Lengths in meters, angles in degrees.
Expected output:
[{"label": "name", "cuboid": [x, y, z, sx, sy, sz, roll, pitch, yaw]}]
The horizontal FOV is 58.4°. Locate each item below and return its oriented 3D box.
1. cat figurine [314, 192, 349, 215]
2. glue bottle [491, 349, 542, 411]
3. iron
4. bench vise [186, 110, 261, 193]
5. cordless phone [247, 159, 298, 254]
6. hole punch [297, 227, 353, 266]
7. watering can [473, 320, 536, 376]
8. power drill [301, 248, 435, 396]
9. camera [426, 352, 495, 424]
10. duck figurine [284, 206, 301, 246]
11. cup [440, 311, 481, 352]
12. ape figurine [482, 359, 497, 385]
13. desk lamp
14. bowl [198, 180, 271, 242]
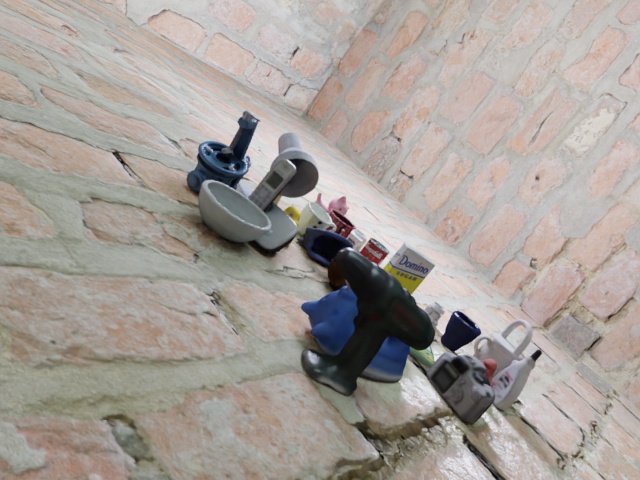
[{"label": "cat figurine", "cuboid": [0.032, -0.101, 1.784, 0.128, 0.117, 0.067, 31, 16, -24]}, {"label": "glue bottle", "cuboid": [0.479, 0.331, 1.398, 0.037, 0.173, 0.078, 29, 16, -29]}, {"label": "iron", "cuboid": [0.097, 0.167, 1.062, 0.259, 0.141, 0.118, 30, 16, -28]}, {"label": "bench vise", "cuboid": [-0.210, -0.211, 1.343, 0.121, 0.219, 0.207, 35, 14, -8]}, {"label": "cordless phone", "cuboid": [-0.096, -0.075, 1.264, 0.147, 0.185, 0.094, 42, 15, 16]}, {"label": "hole punch", "cuboid": [0.013, 0.005, 1.465, 0.109, 0.091, 0.101, 28, 17, -34]}, {"label": "watering can", "cuboid": [0.482, 0.291, 1.489, 0.173, 0.194, 0.100, 26, 18, -38]}, {"label": "power drill", "cuboid": [0.066, 0.142, 0.929, 0.230, 0.208, 0.075, 31, 16, -24]}, {"label": "camera", "cuboid": [0.329, 0.313, 1.243, 0.137, 0.100, 0.142, 24, 20, -43]}, {"label": "duck figurine", "cuboid": [-0.083, -0.047, 1.405, 0.078, 0.086, 0.104, 27, 18, -36]}, {"label": "cup", "cuboid": [0.371, 0.249, 1.554, 0.092, 0.095, 0.118, 36, 14, -6]}, {"label": "ape figurine", "cuboid": [0.384, 0.321, 1.369, 0.076, 0.092, 0.077, 29, 17, -31]}, {"label": "desk lamp", "cuboid": [-0.107, -0.161, 1.444, 0.118, 0.213, 0.202, 28, 17, -33]}, {"label": "bowl", "cuboid": [-0.187, -0.047, 1.180, 0.168, 0.074, 0.167, 35, 15, -10]}]
